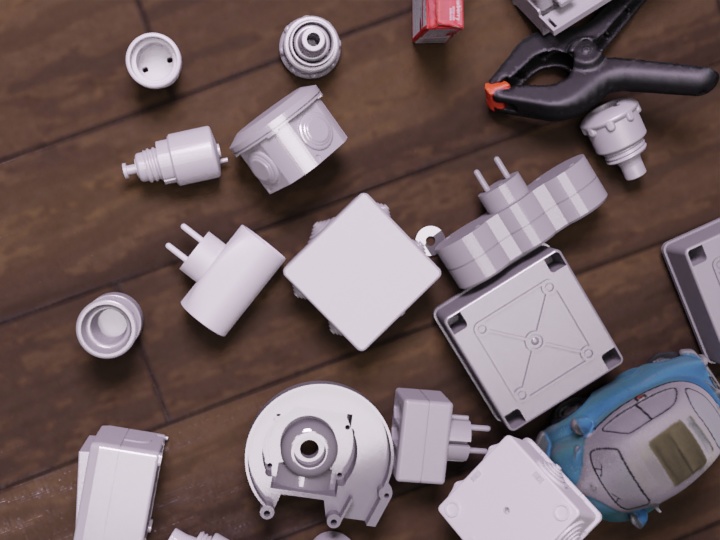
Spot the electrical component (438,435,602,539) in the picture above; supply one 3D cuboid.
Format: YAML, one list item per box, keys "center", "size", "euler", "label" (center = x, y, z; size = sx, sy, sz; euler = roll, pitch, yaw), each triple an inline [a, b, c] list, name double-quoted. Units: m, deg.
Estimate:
- center: [0.121, 0.187, 0.830]
  size: [0.099, 0.048, 0.099]
  euler: [-48, 58, 9]
  label: "electrical component"

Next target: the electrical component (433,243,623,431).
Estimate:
- center: [0.132, 0.052, 0.850]
  size: [0.109, 0.056, 0.108]
  euler: [-32, 98, -1]
  label: "electrical component"

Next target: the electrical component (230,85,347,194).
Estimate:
- center: [-0.054, -0.099, 0.808]
  size: [0.080, 0.080, 0.051]
  euler: [-37, 103, -1]
  label: "electrical component"

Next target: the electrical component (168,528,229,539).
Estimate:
- center: [-0.123, 0.226, 0.849]
  size: [0.062, 0.048, 0.048]
  euler: [30, 92, 0]
  label: "electrical component"

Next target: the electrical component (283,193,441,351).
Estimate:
- center: [0.000, 0.000, 0.837]
  size: [0.100, 0.048, 0.099]
  euler: [-44, 97, 0]
  label: "electrical component"

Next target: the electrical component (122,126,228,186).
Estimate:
- center: [-0.141, -0.084, 0.820]
  size: [0.078, 0.040, 0.040]
  euler: [-13, 96, -4]
  label: "electrical component"

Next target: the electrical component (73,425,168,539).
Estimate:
- center: [-0.188, 0.174, 0.828]
  size: [0.061, 0.062, 0.096]
  euler: [11, 94, -6]
  label: "electrical component"

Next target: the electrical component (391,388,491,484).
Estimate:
- center: [0.066, 0.133, 0.857]
  size: [0.077, 0.047, 0.065]
  euler: [5, 95, -8]
  label: "electrical component"

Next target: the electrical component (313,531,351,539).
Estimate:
- center: [-0.027, 0.233, 0.844]
  size: [0.040, 0.078, 0.040]
  euler: [0, 92, 9]
  label: "electrical component"

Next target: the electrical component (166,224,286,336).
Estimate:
- center: [-0.112, -0.003, 0.828]
  size: [0.079, 0.044, 0.077]
  euler: [38, 91, -7]
  label: "electrical component"

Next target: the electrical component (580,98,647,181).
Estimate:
- center: [0.207, -0.102, 0.851]
  size: [0.048, 0.048, 0.062]
  euler: [-29, 104, -2]
  label: "electrical component"

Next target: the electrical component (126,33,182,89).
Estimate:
- center: [-0.154, -0.155, 0.809]
  size: [0.040, 0.046, 0.040]
  euler: [0, 95, -6]
  label: "electrical component"

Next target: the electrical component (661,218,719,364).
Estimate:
- center: [0.316, 0.009, 0.865]
  size: [0.109, 0.056, 0.108]
  euler: [-24, 97, -3]
  label: "electrical component"

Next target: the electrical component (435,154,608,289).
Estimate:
- center: [0.117, -0.052, 0.842]
  size: [0.138, 0.052, 0.073]
  euler: [-33, 97, -2]
  label: "electrical component"

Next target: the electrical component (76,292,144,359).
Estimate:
- center: [-0.189, 0.041, 0.819]
  size: [0.045, 0.055, 0.045]
  euler: [0, 95, -5]
  label: "electrical component"

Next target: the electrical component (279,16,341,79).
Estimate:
- center: [-0.037, -0.170, 0.811]
  size: [0.048, 0.062, 0.048]
  euler: [0, 95, -5]
  label: "electrical component"

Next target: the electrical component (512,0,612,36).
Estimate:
- center: [0.175, -0.243, 0.818]
  size: [0.121, 0.063, 0.078]
  euler: [-32, 57, -2]
  label: "electrical component"
